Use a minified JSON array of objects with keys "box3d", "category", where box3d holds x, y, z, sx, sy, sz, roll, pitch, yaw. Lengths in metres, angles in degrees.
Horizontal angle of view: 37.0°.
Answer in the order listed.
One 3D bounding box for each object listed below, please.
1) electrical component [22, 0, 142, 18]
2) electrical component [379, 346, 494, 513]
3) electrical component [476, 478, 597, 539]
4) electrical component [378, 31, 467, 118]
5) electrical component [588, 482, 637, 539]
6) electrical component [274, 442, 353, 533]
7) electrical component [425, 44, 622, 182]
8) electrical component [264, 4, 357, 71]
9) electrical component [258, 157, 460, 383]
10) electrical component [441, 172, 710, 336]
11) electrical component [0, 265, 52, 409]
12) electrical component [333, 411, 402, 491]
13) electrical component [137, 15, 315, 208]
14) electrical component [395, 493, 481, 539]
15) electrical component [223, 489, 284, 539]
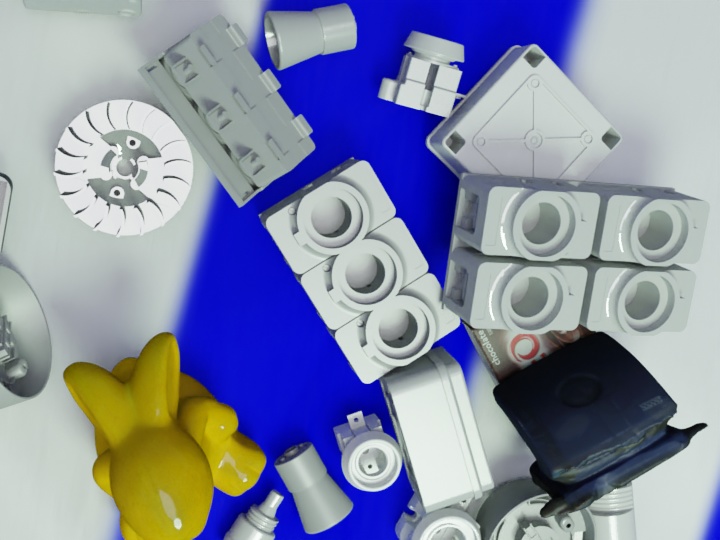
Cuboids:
[{"box3d":[-0.194,-0.213,0.748,0.100,0.100,0.048,1,84,-11],"category":"electrical component"},{"box3d":[0.059,0.123,0.851,0.057,0.078,0.113,-17,100,-5],"category":"electrical component"},{"box3d":[0.143,0.222,0.887,0.099,0.064,0.099,-1,98,-11],"category":"electrical component"},{"box3d":[0.053,-0.152,0.830,0.066,0.048,0.055,13,102,-12],"category":"electrical component"},{"box3d":[0.210,0.209,0.908,0.043,0.043,0.081,-8,99,-10],"category":"electrical component"},{"box3d":[-0.040,0.171,0.858,0.044,0.044,0.065,-29,97,-6],"category":"electrical component"},{"box3d":[0.128,-0.102,0.845,0.109,0.056,0.108,43,88,-13],"category":"electrical component"},{"box3d":[-0.035,-0.179,0.812,0.065,0.044,0.044,-14,100,-13],"category":"electrical component"},{"box3d":[0.000,0.000,0.831,0.089,0.062,0.150,-32,102,-5],"category":"electrical component"},{"box3d":[0.165,-0.010,0.810,0.186,0.060,0.105,2,104,-20],"category":"electrical component"},{"box3d":[-0.266,0.052,0.772,0.064,0.099,0.099,-24,101,-1],"category":"electrical component"},{"box3d":[0.006,0.147,0.855,0.048,0.055,0.066,-18,100,-8],"category":"electrical component"},{"box3d":[-0.094,-0.119,0.791,0.121,0.063,0.078,54,45,-12],"category":"electrical component"},{"box3d":[0.066,0.215,0.875,0.058,0.057,0.078,30,91,-13],"category":"electrical component"},{"box3d":[-0.082,0.203,0.857,0.035,0.035,0.061,33,88,-13],"category":"electrical component"}]
